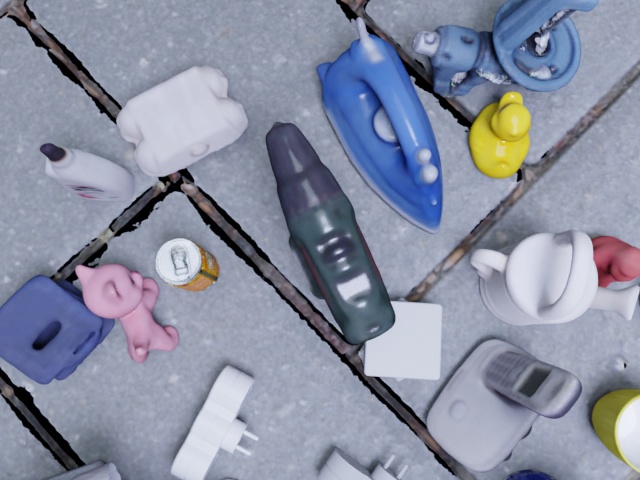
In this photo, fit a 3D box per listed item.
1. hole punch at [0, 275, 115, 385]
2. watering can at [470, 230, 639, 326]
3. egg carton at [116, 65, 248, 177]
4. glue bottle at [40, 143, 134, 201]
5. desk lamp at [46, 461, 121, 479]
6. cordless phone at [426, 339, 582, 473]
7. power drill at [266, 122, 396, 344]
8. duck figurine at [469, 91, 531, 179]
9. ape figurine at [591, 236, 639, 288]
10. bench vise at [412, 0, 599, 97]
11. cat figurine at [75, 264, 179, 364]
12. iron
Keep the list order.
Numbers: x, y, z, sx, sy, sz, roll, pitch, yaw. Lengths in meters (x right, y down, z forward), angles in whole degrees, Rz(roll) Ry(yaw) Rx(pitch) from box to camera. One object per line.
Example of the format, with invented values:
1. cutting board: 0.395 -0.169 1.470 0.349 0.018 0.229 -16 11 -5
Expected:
1. hole punch: -0.315 0.105 0.672 0.101 0.091 0.109 40 83 6
2. watering can: 0.258 0.042 0.630 0.173 0.194 0.101 -3 81 0
3. egg carton: -0.172 -0.148 0.722 0.150 0.069 0.107 -30 82 -4
4. glue bottle: -0.276 -0.080 0.659 0.078 0.173 0.037 0 81 0
5. desk lamp: -0.264 0.304 0.579 0.203 0.213 0.118 -19 82 -3
6. cordless phone: 0.196 0.182 0.614 0.094 0.185 0.148 36 83 6
7. power drill: 0.006 0.002 0.629 0.075 0.208 0.229 -27 82 -4
8. duck figurine: 0.231 -0.133 0.712 0.077 0.086 0.104 7 81 1
9. ape figurine: 0.353 0.029 0.684 0.078 0.092 0.076 11 81 2
10. bench vise: 0.222 -0.226 0.658 0.207 0.220 0.121 -17 81 -2
11. cat figurine: -0.226 0.080 0.662 0.067 0.118 0.128 -27 82 -4
12. iron: 0.093 -0.134 0.684 0.118 0.141 0.258 -26 82 -4
